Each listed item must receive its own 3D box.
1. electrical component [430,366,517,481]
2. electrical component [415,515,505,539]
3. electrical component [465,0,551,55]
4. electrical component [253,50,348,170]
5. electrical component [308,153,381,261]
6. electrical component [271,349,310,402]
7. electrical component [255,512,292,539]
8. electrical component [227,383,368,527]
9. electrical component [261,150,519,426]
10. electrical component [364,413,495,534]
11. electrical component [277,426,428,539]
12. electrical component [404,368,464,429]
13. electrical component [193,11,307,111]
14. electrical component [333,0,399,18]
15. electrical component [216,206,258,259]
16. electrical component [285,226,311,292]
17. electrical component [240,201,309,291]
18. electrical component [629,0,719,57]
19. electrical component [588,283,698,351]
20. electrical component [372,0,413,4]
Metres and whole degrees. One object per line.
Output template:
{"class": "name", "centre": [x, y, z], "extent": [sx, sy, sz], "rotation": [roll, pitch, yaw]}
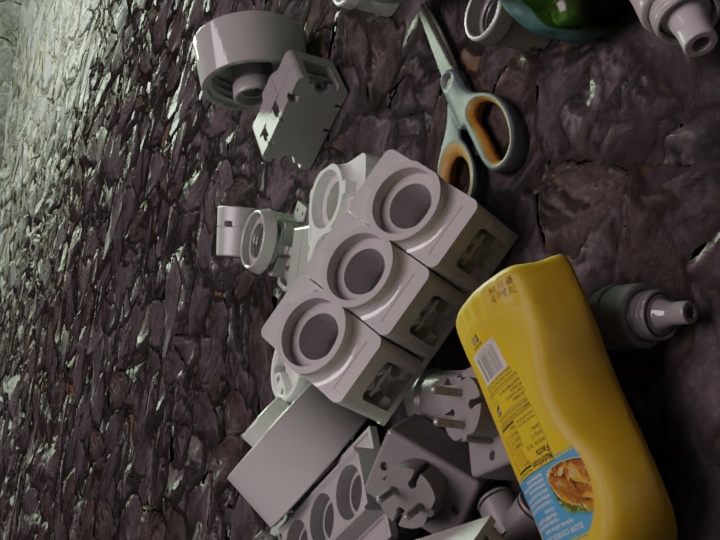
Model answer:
{"class": "electrical component", "centre": [0.074, 0.081, 0.614], "extent": [0.047, 0.077, 0.065], "rotation": [-39, 48, 52]}
{"class": "electrical component", "centre": [0.011, 0.217, 0.616], "extent": [0.105, 0.060, 0.186], "rotation": [-43, 5, -40]}
{"class": "electrical component", "centre": [0.097, -0.160, 0.687], "extent": [0.040, 0.046, 0.040], "rotation": [-31, 54, 55]}
{"class": "electrical component", "centre": [-0.056, -0.146, 0.968], "extent": [0.089, 0.050, 0.055], "rotation": [-61, 33, 32]}
{"class": "electrical component", "centre": [0.000, 0.000, 0.798], "extent": [0.089, 0.062, 0.150], "rotation": [-27, 57, 57]}
{"class": "electrical component", "centre": [-0.038, 0.080, 0.859], "extent": [0.055, 0.047, 0.055], "rotation": [-30, 55, 56]}
{"class": "electrical component", "centre": [-0.049, 0.222, 0.809], "extent": [0.042, 0.081, 0.063], "rotation": [-49, 18, 44]}
{"class": "electrical component", "centre": [-0.051, 0.128, 0.791], "extent": [0.108, 0.060, 0.108], "rotation": [-48, -4, -4]}
{"class": "electrical component", "centre": [0.015, 0.009, 0.690], "extent": [0.089, 0.062, 0.150], "rotation": [37, 93, 42]}
{"class": "electrical component", "centre": [0.036, 0.130, 0.645], "extent": [0.066, 0.077, 0.047], "rotation": [29, 111, 21]}
{"class": "electrical component", "centre": [-0.001, 0.173, 0.739], "extent": [0.121, 0.063, 0.078], "rotation": [-52, 38, 41]}
{"class": "electrical component", "centre": [0.057, 0.082, 0.687], "extent": [0.046, 0.040, 0.040], "rotation": [-14, 69, 55]}
{"class": "electrical component", "centre": [-0.101, -0.188, 1.013], "extent": [0.108, 0.108, 0.060], "rotation": [-35, 57, 54]}
{"class": "electrical component", "centre": [0.007, -0.230, 0.883], "extent": [0.040, 0.046, 0.040], "rotation": [-31, 54, 56]}
{"class": "electrical component", "centre": [-0.111, -0.035, 1.031], "extent": [0.055, 0.055, 0.047], "rotation": [2, 87, 62]}
{"class": "electrical component", "centre": [-0.037, 0.001, 0.885], "extent": [0.077, 0.047, 0.065], "rotation": [-5, 77, 62]}
{"class": "electrical component", "centre": [-0.069, -0.022, 0.942], "extent": [0.058, 0.057, 0.078], "rotation": [42, 117, 59]}
{"class": "electrical component", "centre": [0.165, -0.137, 0.554], "extent": [0.043, 0.043, 0.062], "rotation": [-51, 40, 42]}
{"class": "electrical component", "centre": [0.144, 0.023, 0.546], "extent": [0.061, 0.035, 0.035], "rotation": [-10, 72, 59]}
{"class": "electrical component", "centre": [0.026, -0.249, 0.792], "extent": [0.060, 0.108, 0.108], "rotation": [-176, 96, -69]}
